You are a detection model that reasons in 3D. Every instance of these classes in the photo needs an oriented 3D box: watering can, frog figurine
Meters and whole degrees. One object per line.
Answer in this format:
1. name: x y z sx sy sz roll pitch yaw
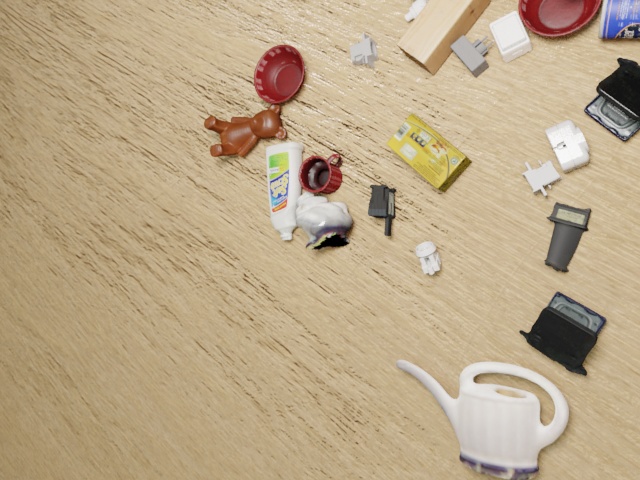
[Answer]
1. watering can: 0.324 0.362 1.067 0.347 0.225 0.104 1 -5 28
2. frog figurine: 0.004 -0.064 1.279 0.138 0.162 0.120 -16 -24 -7
